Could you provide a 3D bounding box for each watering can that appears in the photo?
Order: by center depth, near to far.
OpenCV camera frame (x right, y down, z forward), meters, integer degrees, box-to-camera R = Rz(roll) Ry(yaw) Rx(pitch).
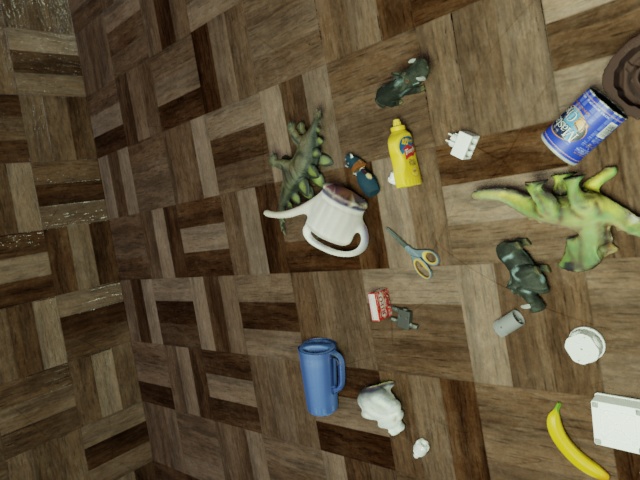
[{"bbox_3d":[0.005,-0.082,1.620,0.348,0.105,0.221,27,112,4],"label":"watering can"}]

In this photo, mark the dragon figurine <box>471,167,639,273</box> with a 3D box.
[{"bbox_3d":[0.565,-0.036,1.181,0.408,0.123,0.241,-8,101,44],"label":"dragon figurine"}]

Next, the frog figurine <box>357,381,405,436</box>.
[{"bbox_3d":[0.191,0.532,1.608,0.136,0.122,0.162,-21,72,23],"label":"frog figurine"}]
